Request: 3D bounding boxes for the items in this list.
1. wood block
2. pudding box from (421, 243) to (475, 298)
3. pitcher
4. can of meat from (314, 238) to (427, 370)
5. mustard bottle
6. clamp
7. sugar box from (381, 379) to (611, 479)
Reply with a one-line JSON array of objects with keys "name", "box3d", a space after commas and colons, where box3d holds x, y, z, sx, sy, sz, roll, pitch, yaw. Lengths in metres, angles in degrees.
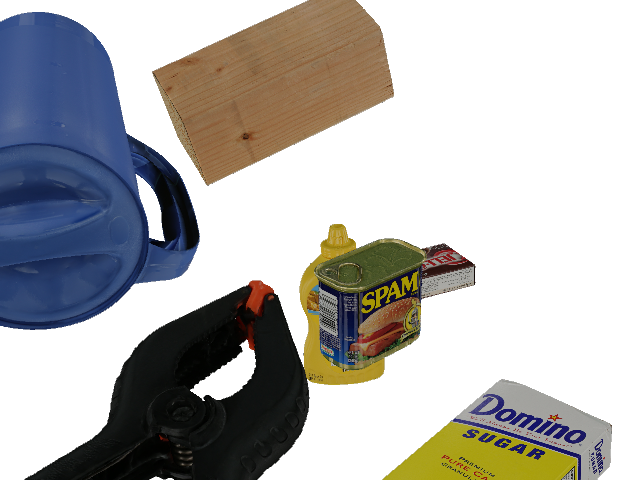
[{"name": "wood block", "box3d": [-0.044, -0.151, 1.036, 0.206, 0.091, 0.090, -26, 48, -9]}, {"name": "pudding box", "box3d": [0.153, 0.045, 1.536, 0.113, 0.039, 0.090, -15, 24, -18]}, {"name": "pitcher", "box3d": [-0.180, -0.059, 0.728, 0.145, 0.149, 0.243, -24, 36, 4]}, {"name": "can of meat", "box3d": [0.044, 0.056, 0.940, 0.101, 0.084, 0.058, -21, 32, -36]}, {"name": "mustard bottle", "box3d": [0.024, 0.073, 1.249, 0.096, 0.192, 0.058, -3, 21, 0]}, {"name": "clamp", "box3d": [-0.045, 0.084, 0.408, 0.120, 0.039, 0.171, 24, 49, 17]}, {"name": "sugar box", "box3d": [0.108, 0.163, 0.708, 0.093, 0.048, 0.175, 21, 42, 39]}]
